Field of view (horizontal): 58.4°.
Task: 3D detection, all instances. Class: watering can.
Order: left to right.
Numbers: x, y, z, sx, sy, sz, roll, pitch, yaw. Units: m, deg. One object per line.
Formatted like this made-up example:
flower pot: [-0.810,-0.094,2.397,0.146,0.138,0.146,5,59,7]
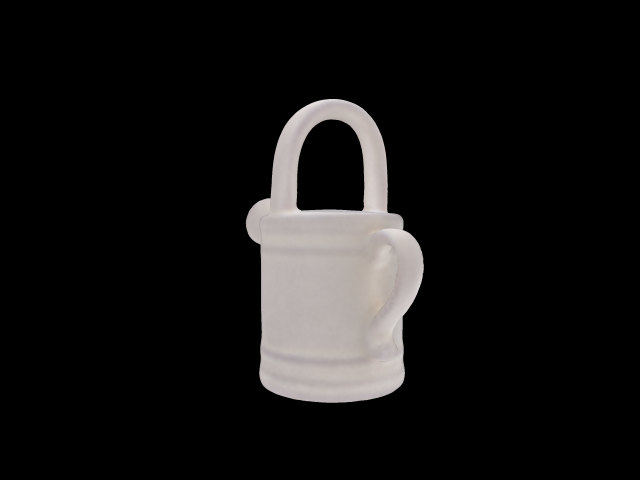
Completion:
watering can: [0.002,0.001,0.399,0.172,0.194,0.101,1,2,33]
